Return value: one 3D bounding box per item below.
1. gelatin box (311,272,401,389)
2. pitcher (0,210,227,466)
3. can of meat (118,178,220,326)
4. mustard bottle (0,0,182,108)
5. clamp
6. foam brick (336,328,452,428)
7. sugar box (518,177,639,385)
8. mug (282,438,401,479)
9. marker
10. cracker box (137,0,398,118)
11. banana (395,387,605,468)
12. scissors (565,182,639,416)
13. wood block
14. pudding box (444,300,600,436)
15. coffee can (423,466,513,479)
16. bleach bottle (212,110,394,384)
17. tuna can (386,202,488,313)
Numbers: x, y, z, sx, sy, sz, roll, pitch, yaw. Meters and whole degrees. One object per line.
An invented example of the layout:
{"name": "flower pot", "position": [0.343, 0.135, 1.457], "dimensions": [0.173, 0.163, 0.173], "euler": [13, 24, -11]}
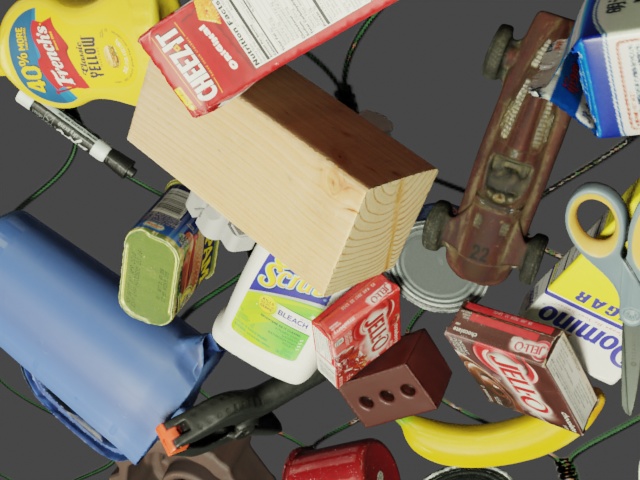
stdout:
{"name": "gelatin box", "position": [0.031, 0.074, 0.872], "dimensions": [0.030, 0.073, 0.089], "euler": [44, 159, 27]}
{"name": "pitcher", "position": [-0.222, 0.091, 0.986], "dimensions": [0.243, 0.149, 0.145], "euler": [37, 168, 2]}
{"name": "can of meat", "position": [-0.129, 0.012, 0.917], "dimensions": [0.057, 0.083, 0.102], "euler": [21, 127, 10]}
{"name": "mustard bottle", "position": [-0.198, -0.154, 0.855], "dimensions": [0.192, 0.058, 0.096], "euler": [3, 121, 24]}
{"name": "clamp", "position": [-0.064, 0.149, 0.944], "dimensions": [0.039, 0.171, 0.120], "euler": [50, 121, 23]}
{"name": "foam brick", "position": [0.065, 0.120, 0.921], "dimensions": [0.078, 0.051, 0.053], "euler": [-23, 110, 34]}
{"name": "sugar box", "position": [0.232, 0.026, 0.785], "dimensions": [0.093, 0.048, 0.176], "euler": [34, 128, 0]}
{"name": "mug", "position": [0.030, 0.236, 0.999], "dimensions": [0.082, 0.093, 0.117], "euler": [-18, 143, 27]}
{"name": "marker", "position": [-0.210, -0.093, 0.926], "dimensions": [0.121, 0.020, 0.020], "euler": [36, 129, -2]}
{"name": "cracker box", "position": [0.011, -0.174, 0.679], "dimensions": [0.214, 0.164, 0.072], "euler": [-24, 107, 34]}
{"name": "banana", "position": [0.152, 0.164, 0.916], "dimensions": [0.198, 0.037, 0.069], "euler": [-10, 126, 27]}
{"name": "scissors", "position": [0.208, 0.038, 0.765], "dimensions": [0.096, 0.016, 0.202], "euler": [22, 129, 16]}
{"name": "wood block", "position": [-0.031, -0.063, 0.771], "dimensions": [0.206, 0.090, 0.091], "euler": [37, 122, 25]}
{"name": "pudding box", "position": [0.159, 0.100, 0.833], "dimensions": [0.090, 0.039, 0.113], "euler": [17, 157, 41]}
{"name": "coffee can", "position": [0.143, 0.289, 0.964], "dimensions": [0.103, 0.102, 0.140], "euler": [-3, 119, 26]}
{"name": "bleach bottle", "position": [-0.006, 0.001, 0.869], "dimensions": [0.102, 0.068, 0.251], "euler": [29, 126, 9]}
{"name": "tuna can", "position": [0.096, 0.014, 0.847], "dimensions": [0.086, 0.033, 0.086], "euler": [12, 125, 17]}
